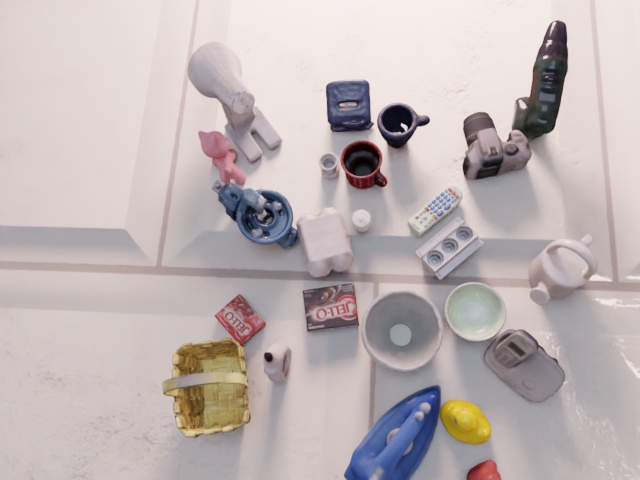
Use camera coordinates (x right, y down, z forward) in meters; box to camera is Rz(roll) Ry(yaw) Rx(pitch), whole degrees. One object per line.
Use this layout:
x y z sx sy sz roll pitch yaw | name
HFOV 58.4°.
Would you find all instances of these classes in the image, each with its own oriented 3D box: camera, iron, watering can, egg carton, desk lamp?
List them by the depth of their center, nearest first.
0.155 0.378 1.089 0.118 0.141 0.258 35 80 15 | iron
0.479 0.056 1.123 0.100 0.194 0.173 19 76 12 | watering can
0.012 0.004 1.256 0.107 0.069 0.150 -17 72 1 | egg carton
0.379 -0.220 1.266 0.143 0.101 0.137 -12 72 3 | camera
-0.190 -0.316 1.299 0.118 0.214 0.203 -36 73 -5 | desk lamp

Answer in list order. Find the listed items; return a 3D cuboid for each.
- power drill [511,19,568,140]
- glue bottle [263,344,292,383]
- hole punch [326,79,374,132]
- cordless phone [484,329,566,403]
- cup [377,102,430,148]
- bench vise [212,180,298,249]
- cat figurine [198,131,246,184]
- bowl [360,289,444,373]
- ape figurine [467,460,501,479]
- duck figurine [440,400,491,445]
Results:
0.473 -0.317 1.228 0.075 0.208 0.230 9 74 9 | power drill
-0.090 0.241 1.141 0.037 0.173 0.078 4 74 8 | glue bottle
0.069 -0.312 1.333 0.108 0.091 0.101 -3 73 5 | hole punch
0.397 0.232 1.083 0.147 0.185 0.094 38 81 16 | cordless phone
0.188 -0.253 1.300 0.117 0.095 0.091 -6 73 5 | cup
-0.154 -0.064 1.216 0.207 0.220 0.121 15 75 11 | bench vise
-0.229 -0.196 1.317 0.067 0.118 0.127 -25 72 -1 | cat figurine
0.168 0.189 1.180 0.167 0.075 0.167 -2 73 6 | bowl
0.317 0.454 1.074 0.076 0.092 0.078 13 75 10 | ape figurine
0.285 0.354 1.111 0.104 0.086 0.077 34 80 15 | duck figurine
